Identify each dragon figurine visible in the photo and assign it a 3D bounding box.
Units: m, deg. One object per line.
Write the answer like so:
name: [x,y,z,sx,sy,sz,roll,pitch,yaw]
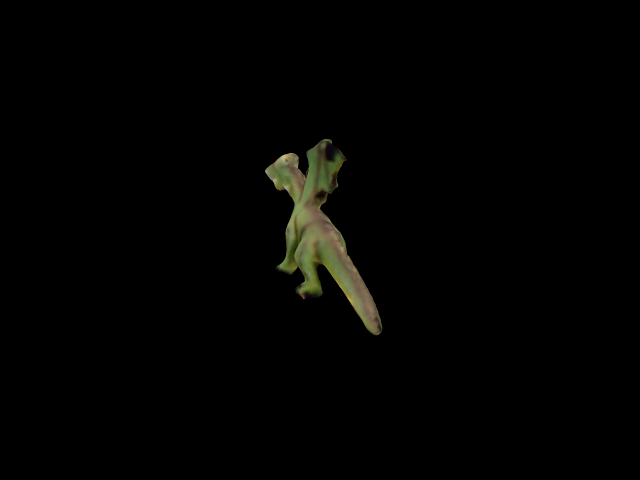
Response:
dragon figurine: [0.003,-0.043,0.850,0.123,0.239,0.415,-11,24,-25]
